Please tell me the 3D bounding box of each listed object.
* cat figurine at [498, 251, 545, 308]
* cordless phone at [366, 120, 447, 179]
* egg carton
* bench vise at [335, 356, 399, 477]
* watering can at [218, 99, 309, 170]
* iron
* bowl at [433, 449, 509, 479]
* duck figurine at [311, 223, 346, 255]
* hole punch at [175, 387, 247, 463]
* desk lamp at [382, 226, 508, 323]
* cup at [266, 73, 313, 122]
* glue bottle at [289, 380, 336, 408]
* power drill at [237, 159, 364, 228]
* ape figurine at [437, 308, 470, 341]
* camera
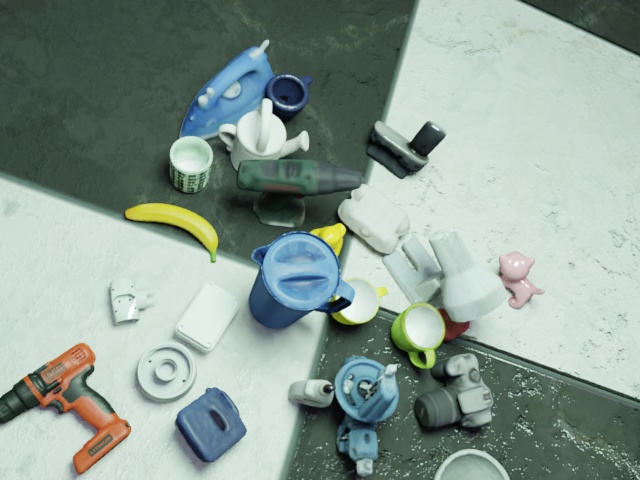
[{"bbox_3d":[0.432,0.077,1.242,0.067,0.117,0.128,-40,85,-24],"label":"cat figurine"},{"bbox_3d":[0.191,-0.228,1.243,0.147,0.185,0.094,33,66,-3],"label":"cordless phone"},{"bbox_3d":[0.115,-0.045,1.220,0.150,0.069,0.107,38,66,0],"label":"egg carton"},{"bbox_3d":[0.099,0.300,1.011,0.122,0.219,0.207,-11,74,-19],"label":"bench vise"},{"bbox_3d":[-0.111,-0.208,1.145,0.173,0.194,0.101,-13,75,-19],"label":"watering can"},{"bbox_3d":[-0.193,-0.310,1.186,0.118,0.141,0.259,41,66,1],"label":"iron"},{"bbox_3d":[0.274,0.483,1.077,0.168,0.074,0.167,5,70,-14],"label":"bowl"},{"bbox_3d":[0.011,0.004,1.164,0.105,0.086,0.077,-38,85,-24],"label":"duck figurine"},{"bbox_3d":[-0.188,0.317,0.994,0.101,0.091,0.108,-35,83,-24],"label":"hole punch"},{"bbox_3d":[0.246,0.069,1.139,0.118,0.213,0.203,-32,82,-23],"label":"desk lamp"},{"bbox_3d":[-0.068,-0.307,1.246,0.118,0.095,0.091,-41,86,-24],"label":"cup"},{"bbox_3d":[-0.003,0.270,1.018,0.078,0.173,0.037,15,68,-10],"label":"glue bottle"},{"bbox_3d":[-0.052,-0.096,1.114,0.230,0.208,0.075,5,70,-14],"label":"power drill"},{"bbox_3d":[0.274,0.166,1.179,0.078,0.092,0.076,40,66,1],"label":"ape figurine"},{"bbox_3d":[0.258,0.304,1.121,0.137,0.100,0.143,-10,74,-19],"label":"camera"}]
